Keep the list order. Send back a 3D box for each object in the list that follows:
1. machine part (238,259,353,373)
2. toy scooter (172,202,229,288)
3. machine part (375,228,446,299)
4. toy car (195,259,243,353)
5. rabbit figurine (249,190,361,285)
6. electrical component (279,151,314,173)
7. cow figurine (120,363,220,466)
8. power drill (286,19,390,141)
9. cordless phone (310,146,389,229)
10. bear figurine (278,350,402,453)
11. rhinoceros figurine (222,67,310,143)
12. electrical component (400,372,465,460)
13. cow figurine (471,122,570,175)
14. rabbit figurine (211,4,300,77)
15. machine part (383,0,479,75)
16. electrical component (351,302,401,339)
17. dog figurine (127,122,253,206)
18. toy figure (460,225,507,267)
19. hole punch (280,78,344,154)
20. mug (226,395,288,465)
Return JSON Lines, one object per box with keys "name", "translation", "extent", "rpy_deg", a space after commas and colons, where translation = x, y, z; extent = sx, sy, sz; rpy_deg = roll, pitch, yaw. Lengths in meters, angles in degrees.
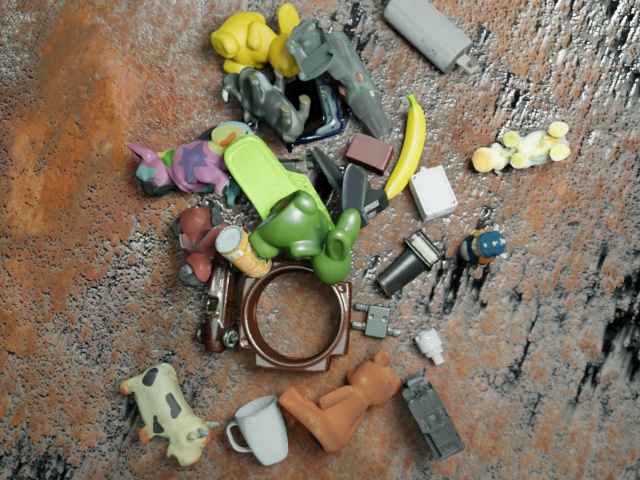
{"name": "machine part", "translation": [-0.044, 0.138, 0.992], "extent": [0.201, 0.087, 0.201], "rpy_deg": [4, 83, 6]}
{"name": "toy scooter", "translation": [-0.205, -0.009, 0.990], "extent": [0.135, 0.075, 0.184], "rpy_deg": [-36, 45, 19]}
{"name": "machine part", "translation": [0.162, 0.048, 1.006], "extent": [0.084, 0.039, 0.139], "rpy_deg": [45, 88, 0]}
{"name": "toy car", "translation": [-0.191, 0.110, 1.010], "extent": [0.089, 0.053, 0.202], "rpy_deg": [1, 85, 42]}
{"name": "rabbit figurine", "translation": [-0.002, -0.003, 0.905], "extent": [0.159, 0.121, 0.170], "rpy_deg": [-30, 110, 39]}
{"name": "electrical component", "translation": [-0.067, -0.146, 1.022], "extent": [0.102, 0.078, 0.045], "rpy_deg": [0, 108, 10]}
{"name": "cow figurine", "translation": [-0.273, 0.323, 1.000], "extent": [0.127, 0.085, 0.195], "rpy_deg": [-27, 82, 9]}
{"name": "power drill", "translation": [0.040, -0.297, 0.972], "extent": [0.086, 0.207, 0.232], "rpy_deg": [-32, 70, 30]}
{"name": "cordless phone", "translation": [0.037, -0.114, 0.981], "extent": [0.089, 0.146, 0.184], "rpy_deg": [-38, 77, 3]}
{"name": "bear figurine", "translation": [0.045, 0.278, 0.967], "extent": [0.196, 0.120, 0.132], "rpy_deg": [-43, 37, -25]}
{"name": "rhinoceros figurine", "translation": [-0.102, -0.256, 0.995], "extent": [0.190, 0.112, 0.073], "rpy_deg": [40, 53, 16]}
{"name": "electrical component", "translation": [0.192, 0.300, 0.938], "extent": [0.058, 0.115, 0.134], "rpy_deg": [-28, 84, 0]}
{"name": "cow figurine", "translation": [0.368, -0.162, 0.988], "extent": [0.167, 0.098, 0.068], "rpy_deg": [-10, 89, 23]}
{"name": "rabbit figurine", "translation": [-0.094, -0.367, 1.034], "extent": [0.173, 0.121, 0.162], "rpy_deg": [29, 65, 27]}
{"name": "machine part", "translation": [0.205, -0.400, 1.026], "extent": [0.079, 0.079, 0.243], "rpy_deg": [-43, 83, 0]}
{"name": "electrical component", "translation": [0.108, 0.150, 1.008], "extent": [0.094, 0.021, 0.063], "rpy_deg": [10, 85, 7]}
{"name": "dog figurine", "translation": [-0.252, -0.159, 1.034], "extent": [0.219, 0.108, 0.191], "rpy_deg": [19, 87, 10]}
{"name": "toy figure", "translation": [0.284, 0.014, 0.938], "extent": [0.058, 0.154, 0.064], "rpy_deg": [-39, 83, -2]}
{"name": "hole punch", "translation": [-0.022, -0.247, 1.038], "extent": [0.116, 0.092, 0.142], "rpy_deg": [-17, 85, 33]}
{"name": "mug", "translation": [-0.110, 0.355, 0.980], "extent": [0.110, 0.081, 0.107], "rpy_deg": [-23, 91, -3]}
